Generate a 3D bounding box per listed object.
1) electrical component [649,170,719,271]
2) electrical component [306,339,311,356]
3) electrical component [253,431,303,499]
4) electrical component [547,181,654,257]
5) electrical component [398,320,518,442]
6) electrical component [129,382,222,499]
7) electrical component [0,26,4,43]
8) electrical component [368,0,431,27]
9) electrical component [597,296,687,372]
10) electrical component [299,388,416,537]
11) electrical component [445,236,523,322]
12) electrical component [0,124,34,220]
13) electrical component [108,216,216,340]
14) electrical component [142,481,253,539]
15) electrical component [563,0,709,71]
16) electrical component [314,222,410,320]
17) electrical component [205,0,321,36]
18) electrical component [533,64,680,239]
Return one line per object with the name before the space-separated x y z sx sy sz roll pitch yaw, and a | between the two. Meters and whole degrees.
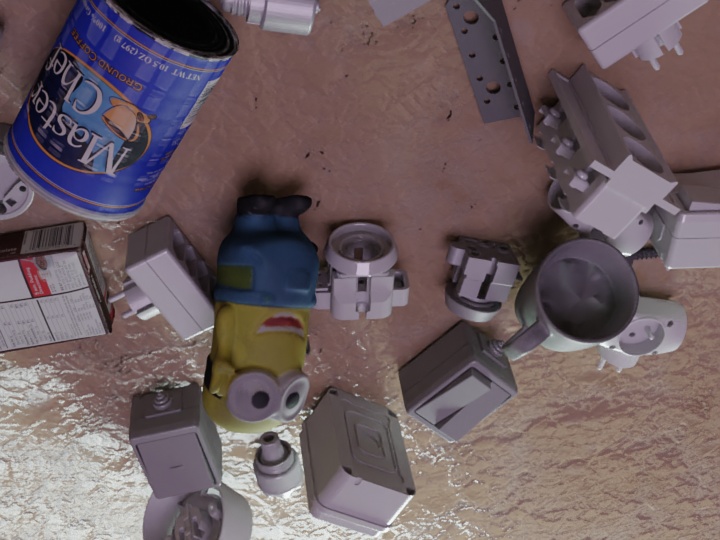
electrical component | 0.282 -0.043 0.849 0.096 0.061 0.061 -2 127 -7
electrical component | -0.087 0.066 0.892 0.081 0.043 0.043 -24 126 10
electrical component | -0.076 0.174 0.975 0.043 0.043 0.062 -11 126 0
electrical component | 0.201 -0.059 0.837 0.077 0.043 0.079 31 117 -27
electrical component | 0.089 0.096 0.927 0.096 0.061 0.062 -41 122 21
electrical component | -0.160 0.147 0.931 0.062 0.061 0.096 -12 127 1
electrical component | -0.285 -0.138 0.710 0.077 0.044 0.079 17 123 -20
electrical component | 0.014 -0.242 0.661 0.089 0.061 0.150 -27 126 12
electrical component | 0.229 0.058 0.928 0.077 0.044 0.079 8 125 -14
electrical component | -0.005 0.167 0.936 0.078 0.113 0.057 23 117 -23
electrical component | 0.097 0.008 0.873 0.066 0.048 0.055 9 117 -14
electrical component | -0.257 -0.071 0.763 0.055 0.047 0.055 -4 127 -5
electrical component | -0.160 0.015 0.841 0.076 0.047 0.083 -25 126 11
electrical component | -0.148 0.235 0.980 0.099 0.099 0.064 -37 129 19
electrical component | 0.199 -0.172 0.748 0.083 0.047 0.075 -33 123 17
electrical component | 0.000 0.000 0.846 0.078 0.058 0.057 -2 130 -6
electrical component | -0.063 -0.179 0.712 0.078 0.040 0.040 5 126 -12
electrical component | 0.170 -0.083 0.765 0.079 0.121 0.063 25 122 -24
